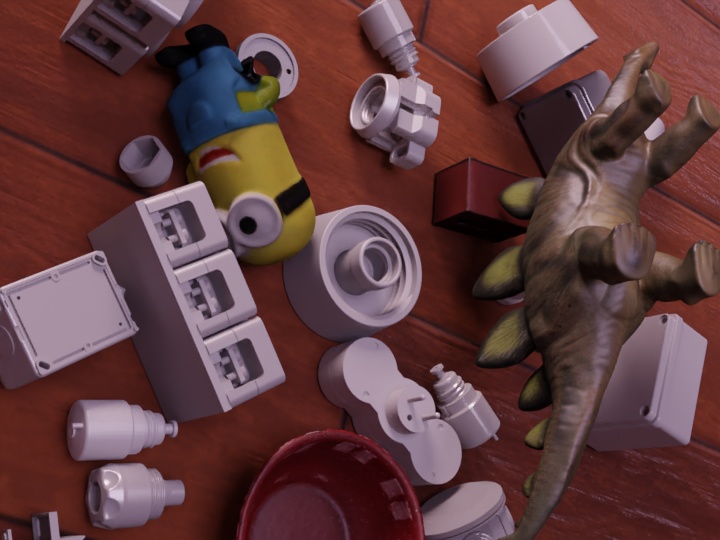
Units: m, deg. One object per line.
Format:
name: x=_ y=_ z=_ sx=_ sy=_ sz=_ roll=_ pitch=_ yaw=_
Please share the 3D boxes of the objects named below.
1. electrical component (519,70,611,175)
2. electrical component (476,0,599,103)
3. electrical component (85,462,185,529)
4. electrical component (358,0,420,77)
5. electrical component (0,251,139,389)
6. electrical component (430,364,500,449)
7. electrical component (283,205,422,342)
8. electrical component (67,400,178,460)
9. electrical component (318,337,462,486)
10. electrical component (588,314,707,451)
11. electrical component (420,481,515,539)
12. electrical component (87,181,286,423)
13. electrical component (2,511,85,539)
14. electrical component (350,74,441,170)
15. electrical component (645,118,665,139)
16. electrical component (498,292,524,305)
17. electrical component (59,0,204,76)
electrical component: x=0.214 y=-0.124 z=1.032 sx=0.057 sy=0.078 sz=0.113 roll=-30 pitch=96 yaw=-39
electrical component: x=0.159 y=-0.211 z=1.002 sx=0.108 sy=0.108 sz=0.060 roll=-33 pitch=92 yaw=-36
electrical component: x=-0.150 y=0.152 z=0.726 sx=0.062 sy=0.043 sz=0.043 roll=5 pitch=75 yaw=-35
electrical component: x=0.030 y=-0.204 z=0.948 sx=0.040 sy=0.040 sz=0.078 roll=-33 pitch=97 yaw=-36
electrical component: x=-0.200 y=0.032 z=0.716 sx=0.096 sy=0.061 sz=0.061 roll=-27 pitch=94 yaw=-44
electrical component: x=0.085 y=0.113 z=0.902 sx=0.040 sy=0.040 sz=0.078 roll=-41 pitch=102 yaw=-35
electrical component: x=0.000 y=0.000 z=0.860 sx=0.108 sy=0.060 sz=0.108 roll=10 pitch=72 yaw=-33
electrical component: x=-0.162 y=0.108 z=0.731 sx=0.078 sy=0.040 sz=0.040 roll=5 pitch=75 yaw=-34
electrical component: x=0.034 y=0.111 z=0.847 sx=0.138 sy=0.074 sz=0.052 roll=52 pitch=55 yaw=-13
electrical component: x=0.249 y=0.104 z=0.978 sx=0.056 sy=0.109 sz=0.108 roll=33 pitch=61 yaw=-27
electrical component: x=0.083 y=0.206 z=0.854 sx=0.080 sy=0.080 sz=0.051 roll=-30 pitch=100 yaw=-36
electrical component: x=-0.119 y=0.024 z=0.753 sx=0.062 sy=0.089 sz=0.150 roll=-24 pitch=92 yaw=-37
electrical component: x=-0.207 y=0.195 z=0.676 sx=0.064 sy=0.042 sz=0.081 roll=-4 pitch=79 yaw=-32
electrical component: x=0.029 y=-0.133 z=0.918 sx=0.057 sy=0.058 sz=0.078 roll=21 pitch=66 yaw=-32
electrical component: x=0.279 y=-0.118 z=1.098 sx=0.043 sy=0.043 sz=0.081 roll=38 pitch=60 yaw=-21
electrical component: x=0.145 y=0.008 z=0.968 sx=0.040 sy=0.046 sz=0.040 roll=10 pitch=72 yaw=-33
electrical component: x=-0.140 y=-0.244 z=0.799 sx=0.060 sy=0.105 sz=0.186 roll=32 pitch=62 yaw=-24
